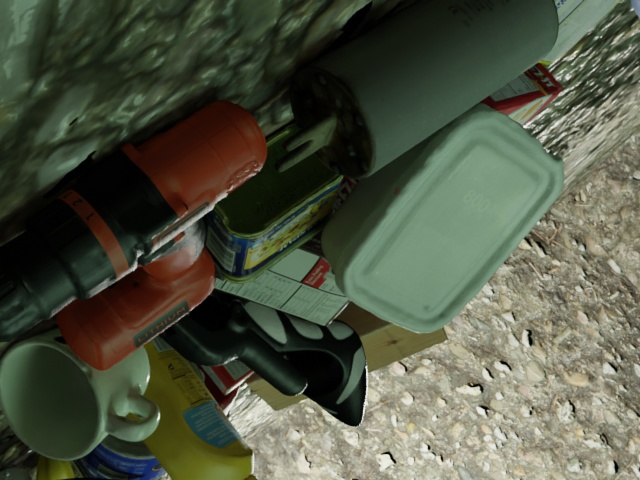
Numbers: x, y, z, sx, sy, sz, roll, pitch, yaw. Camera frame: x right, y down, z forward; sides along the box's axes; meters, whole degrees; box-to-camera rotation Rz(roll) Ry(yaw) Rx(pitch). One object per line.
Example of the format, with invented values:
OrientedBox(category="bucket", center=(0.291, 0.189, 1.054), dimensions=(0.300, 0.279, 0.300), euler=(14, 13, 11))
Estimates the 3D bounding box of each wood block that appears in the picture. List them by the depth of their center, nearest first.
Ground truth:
OrientedBox(category="wood block", center=(0.020, 0.095, 1.144), dimensions=(0.206, 0.090, 0.090), euler=(-23, 147, 8))

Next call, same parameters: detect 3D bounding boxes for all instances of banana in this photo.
OrientedBox(category="banana", center=(-0.255, 0.232, 1.037), dimensions=(0.037, 0.069, 0.198), euler=(6, 158, -12))

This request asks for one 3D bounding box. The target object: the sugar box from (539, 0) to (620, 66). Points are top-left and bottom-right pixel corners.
OrientedBox(category="sugar box", center=(0.182, -0.186, 0.839), dimensions=(0.093, 0.048, 0.176), euler=(-44, 166, 21))

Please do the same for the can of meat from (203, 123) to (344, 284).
OrientedBox(category="can of meat", center=(-0.033, -0.026, 0.728), dimensions=(0.102, 0.057, 0.084), euler=(-36, 168, -19))

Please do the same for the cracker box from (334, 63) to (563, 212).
OrientedBox(category="cracker box", center=(0.095, -0.087, 0.890), dimensions=(0.164, 0.072, 0.213), euler=(-44, 170, 28))

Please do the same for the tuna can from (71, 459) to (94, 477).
OrientedBox(category="tuna can", center=(-0.223, 0.221, 1.056), dimensions=(0.033, 0.086, 0.086), euler=(-33, 169, -20))

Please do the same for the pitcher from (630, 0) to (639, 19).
OrientedBox(category="pitcher", center=(0.311, -0.236, 0.821), dimensions=(0.149, 0.145, 0.242), euler=(-39, 168, 14))

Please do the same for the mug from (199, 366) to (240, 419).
OrientedBox(category="mug", center=(-0.124, 0.150, 1.117), dimensions=(0.117, 0.093, 0.082), euler=(-50, 173, -36))

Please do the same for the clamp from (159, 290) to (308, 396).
OrientedBox(category="clamp", center=(-0.075, 0.057, 0.868), dimensions=(0.039, 0.120, 0.171), euler=(-31, 146, 26))

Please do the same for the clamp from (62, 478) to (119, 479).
OrientedBox(category="clamp", center=(-0.249, 0.227, 0.899), dimensions=(0.209, 0.036, 0.165), euler=(2, 155, -25))

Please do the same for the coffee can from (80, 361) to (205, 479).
OrientedBox(category="coffee can", center=(-0.160, 0.153, 0.930), dimensions=(0.102, 0.103, 0.140), euler=(-35, 170, -25))

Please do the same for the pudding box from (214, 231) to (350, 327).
OrientedBox(category="pudding box", center=(-0.023, 0.017, 0.823), dimensions=(0.090, 0.113, 0.039), euler=(-50, -156, 49))

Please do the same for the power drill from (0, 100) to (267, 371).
OrientedBox(category="power drill", center=(-0.115, 0.016, 0.605), dimensions=(0.184, 0.057, 0.188), euler=(-36, 170, -20))

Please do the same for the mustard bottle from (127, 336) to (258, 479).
OrientedBox(category="mustard bottle", center=(-0.104, 0.141, 0.817), dimensions=(0.058, 0.192, 0.096), euler=(-40, 170, 7))

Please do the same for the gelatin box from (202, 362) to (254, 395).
OrientedBox(category="gelatin box", center=(-0.082, 0.101, 1.073), dimensions=(0.089, 0.073, 0.030), euler=(-34, 170, -31))
